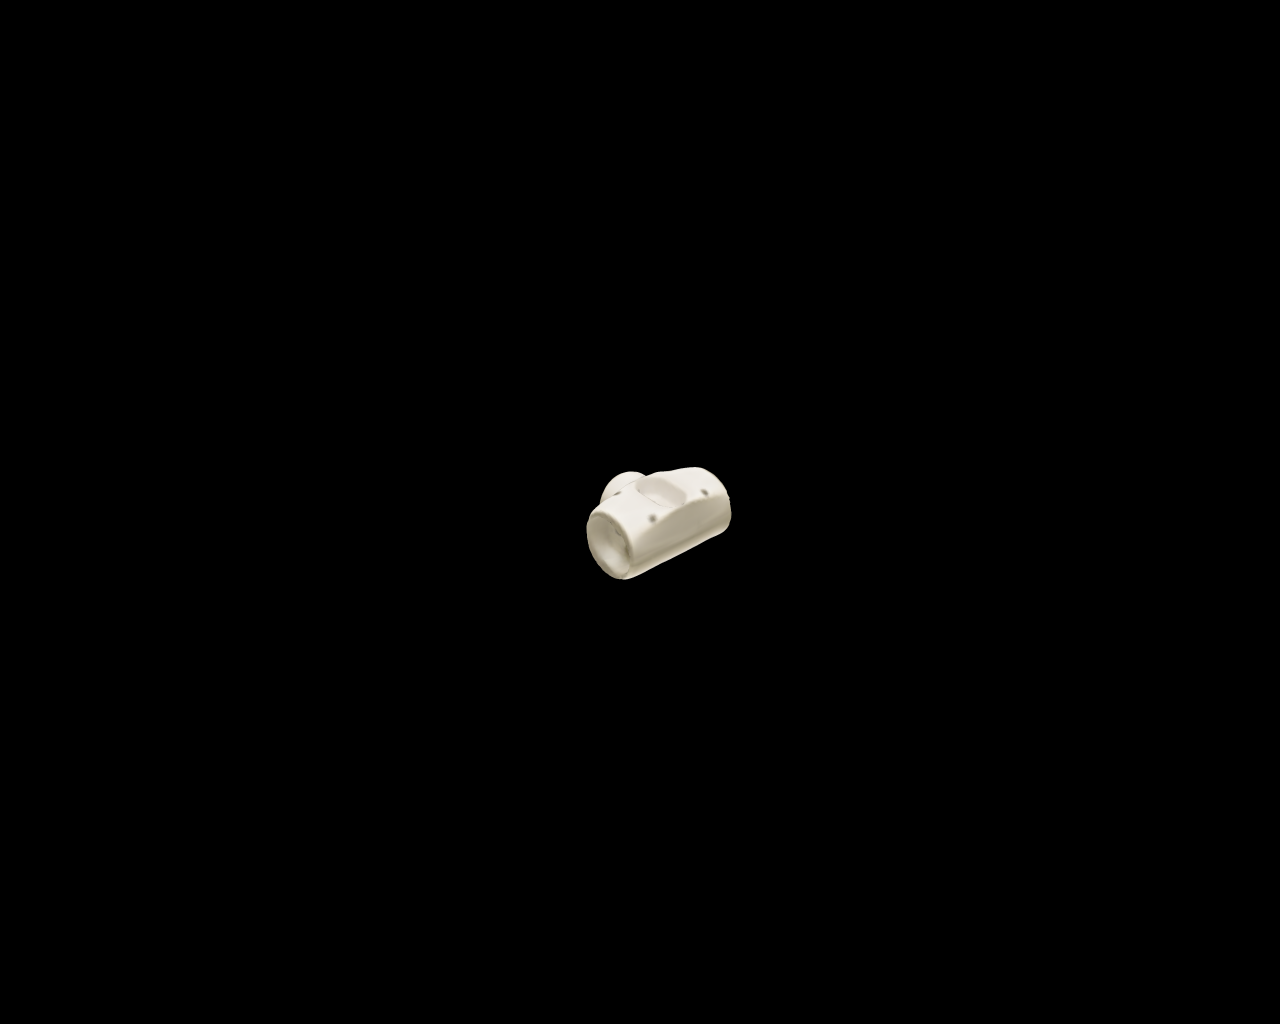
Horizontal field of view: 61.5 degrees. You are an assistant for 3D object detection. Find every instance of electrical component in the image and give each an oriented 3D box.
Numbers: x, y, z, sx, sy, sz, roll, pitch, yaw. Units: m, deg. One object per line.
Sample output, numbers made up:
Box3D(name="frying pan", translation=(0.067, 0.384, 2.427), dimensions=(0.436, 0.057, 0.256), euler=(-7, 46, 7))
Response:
Box3D(name="electrical component", translation=(0.001, -0.003, 0.650), dimensions=(0.077, 0.043, 0.079), euler=(-24, 41, -31))
